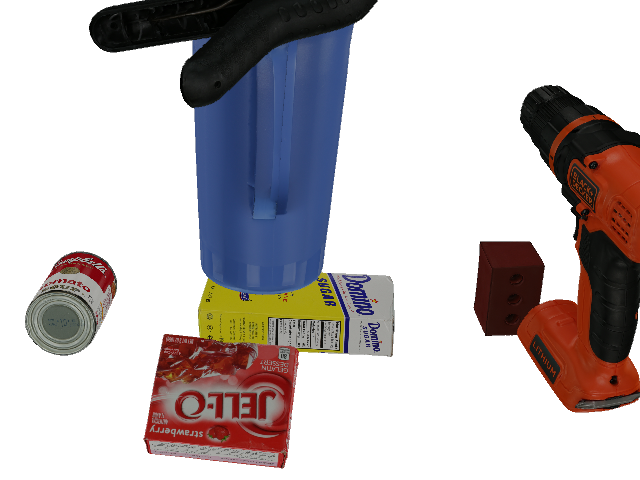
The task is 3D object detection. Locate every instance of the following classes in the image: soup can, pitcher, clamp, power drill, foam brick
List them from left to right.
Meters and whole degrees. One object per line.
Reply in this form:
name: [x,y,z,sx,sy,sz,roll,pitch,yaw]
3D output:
soup can: [-0.240,0.060,1.030,0.068,0.068,0.102,0,20,1]
pitcher: [-0.045,-0.078,0.886,0.145,0.243,0.148,21,28,36]
clamp: [-0.029,-0.120,0.575,0.171,0.039,0.120,-24,43,-15]
foam brick: [0.182,0.046,1.037,0.053,0.078,0.051,-2,27,-5]
power drill: [0.176,0.006,0.720,0.057,0.188,0.184,-9,35,-11]

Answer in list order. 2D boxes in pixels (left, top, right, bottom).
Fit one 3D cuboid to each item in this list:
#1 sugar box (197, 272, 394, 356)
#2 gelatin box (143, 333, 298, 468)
sugar box: [-0.020,0.064,0.989,0.176,0.048,0.093,0,24,3]
gelatin box: [-0.061,0.101,0.676,0.089,0.073,0.030,6,-32,0]
